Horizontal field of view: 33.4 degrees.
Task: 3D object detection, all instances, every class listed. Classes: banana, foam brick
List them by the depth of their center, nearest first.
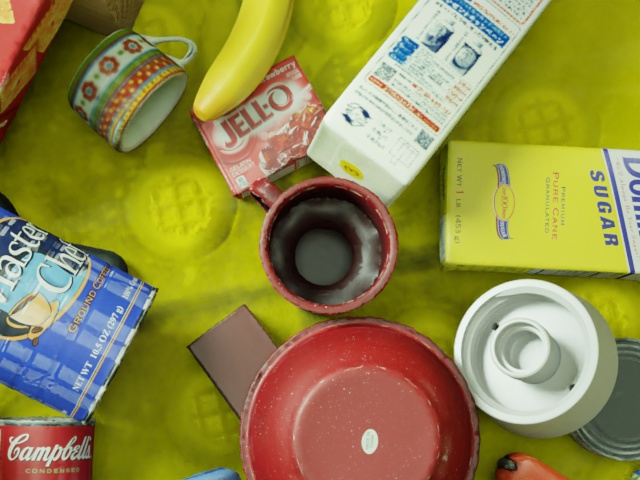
[{"bbox_3d":[-0.050,0.091,0.748,0.051,0.053,0.078,-36,84,-7],"label":"foam brick"},{"bbox_3d":[-0.053,-0.174,0.783,0.069,0.037,0.198,-3,66,8],"label":"banana"}]

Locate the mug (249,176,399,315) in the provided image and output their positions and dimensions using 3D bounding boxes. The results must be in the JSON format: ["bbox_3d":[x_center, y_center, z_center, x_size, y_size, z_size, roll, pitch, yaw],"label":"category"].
[{"bbox_3d":[-0.005,0.001,0.748,0.117,0.081,0.093,41,82,3],"label":"mug"}]

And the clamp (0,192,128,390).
[{"bbox_3d":[-0.225,0.009,0.763,0.120,0.039,0.171,-41,92,-13],"label":"clamp"}]

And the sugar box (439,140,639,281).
[{"bbox_3d":[0.176,-0.020,0.775,0.176,0.048,0.093,2,82,0],"label":"sugar box"}]

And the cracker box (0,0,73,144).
[{"bbox_3d":[-0.257,-0.162,0.696,0.164,0.072,0.214,33,109,-2],"label":"cracker box"}]

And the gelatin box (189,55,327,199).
[{"bbox_3d":[-0.040,-0.082,0.785,0.089,0.030,0.073,-28,83,-6],"label":"gelatin box"}]

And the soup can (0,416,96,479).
[{"bbox_3d":[-0.189,0.172,0.725,0.068,0.068,0.102,1,82,-2],"label":"soup can"}]

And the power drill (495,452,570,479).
[{"bbox_3d":[0.142,0.256,0.728,0.184,0.057,0.187,33,82,3],"label":"power drill"}]

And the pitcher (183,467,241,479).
[{"bbox_3d":[-0.063,0.276,0.693,0.145,0.149,0.243,-19,79,11],"label":"pitcher"}]

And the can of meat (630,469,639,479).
[{"bbox_3d":[0.279,0.184,0.743,0.084,0.057,0.102,-33,83,-4],"label":"can of meat"}]

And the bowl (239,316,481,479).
[{"bbox_3d":[0.028,0.127,0.687,0.162,0.055,0.162,0,82,-2],"label":"bowl"}]

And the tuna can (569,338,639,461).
[{"bbox_3d":[0.214,0.114,0.762,0.086,0.034,0.086,0,82,-2],"label":"tuna can"}]

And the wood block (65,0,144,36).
[{"bbox_3d":[-0.224,-0.232,0.771,0.206,0.090,0.091,21,82,2],"label":"wood block"}]

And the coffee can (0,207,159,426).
[{"bbox_3d":[-0.191,0.044,0.695,0.140,0.103,0.103,28,82,-8],"label":"coffee can"}]
